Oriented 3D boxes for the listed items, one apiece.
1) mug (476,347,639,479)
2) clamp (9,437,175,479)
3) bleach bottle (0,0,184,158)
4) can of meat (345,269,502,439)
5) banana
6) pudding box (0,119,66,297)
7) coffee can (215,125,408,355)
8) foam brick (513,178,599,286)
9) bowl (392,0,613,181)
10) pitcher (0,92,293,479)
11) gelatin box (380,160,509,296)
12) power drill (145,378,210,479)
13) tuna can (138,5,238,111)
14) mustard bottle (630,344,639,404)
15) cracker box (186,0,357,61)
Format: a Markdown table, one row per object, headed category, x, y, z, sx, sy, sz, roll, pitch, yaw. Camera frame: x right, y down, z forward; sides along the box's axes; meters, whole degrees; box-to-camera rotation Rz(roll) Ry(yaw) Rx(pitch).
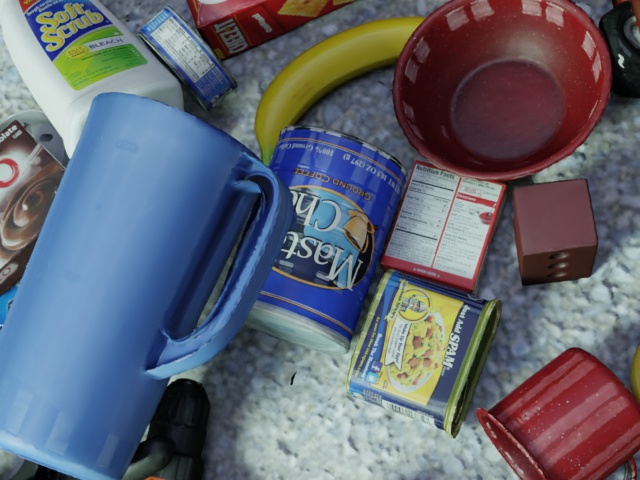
| category | x | y | z | sx | sy | sz | roll | pitch | yaw |
| --- | --- | --- | --- | --- | --- | --- | --- | --- | --- |
| mug | 0.172 | 0.136 | 0.719 | 0.081 | 0.093 | 0.117 | -37 | 100 | -7 |
| clamp | -0.205 | 0.184 | 0.786 | 0.210 | 0.036 | 0.165 | -53 | 44 | 4 |
| bleach bottle | -0.215 | -0.161 | 0.873 | 0.102 | 0.068 | 0.251 | -26 | 53 | -26 |
| can of meat | 0.074 | 0.079 | 0.766 | 0.084 | 0.057 | 0.102 | 18 | 76 | 18 |
| banana | 0.019 | -0.131 | 0.856 | 0.198 | 0.037 | 0.069 | -36 | 89 | 0 |
| pudding box | -0.239 | -0.021 | 0.804 | 0.113 | 0.039 | 0.090 | -43 | 70 | -12 |
| coffee can | -0.005 | 0.001 | 0.781 | 0.103 | 0.102 | 0.140 | 16 | 76 | 15 |
| foam brick | 0.167 | -0.005 | 0.763 | 0.053 | 0.078 | 0.051 | -7 | 70 | 9 |
| bowl | 0.139 | -0.110 | 0.808 | 0.162 | 0.055 | 0.162 | -5 | 70 | 15 |
| pitcher | -0.128 | 0.035 | 0.710 | 0.145 | 0.149 | 0.242 | 25 | 76 | -14 |
| gelatin box | 0.094 | -0.009 | 0.804 | 0.073 | 0.030 | 0.089 | 16 | 76 | 17 |
| power drill | -0.051 | 0.201 | 0.754 | 0.188 | 0.057 | 0.184 | 9 | 78 | 16 |
| tuna can | -0.106 | -0.145 | 0.856 | 0.034 | 0.086 | 0.086 | -42 | 70 | -2 |
| mustard bottle | 0.263 | 0.082 | 0.727 | 0.096 | 0.058 | 0.191 | 9 | 76 | 13 |
| cracker box | -0.022 | -0.269 | 0.885 | 0.214 | 0.072 | 0.164 | -22 | 70 | 5 |
